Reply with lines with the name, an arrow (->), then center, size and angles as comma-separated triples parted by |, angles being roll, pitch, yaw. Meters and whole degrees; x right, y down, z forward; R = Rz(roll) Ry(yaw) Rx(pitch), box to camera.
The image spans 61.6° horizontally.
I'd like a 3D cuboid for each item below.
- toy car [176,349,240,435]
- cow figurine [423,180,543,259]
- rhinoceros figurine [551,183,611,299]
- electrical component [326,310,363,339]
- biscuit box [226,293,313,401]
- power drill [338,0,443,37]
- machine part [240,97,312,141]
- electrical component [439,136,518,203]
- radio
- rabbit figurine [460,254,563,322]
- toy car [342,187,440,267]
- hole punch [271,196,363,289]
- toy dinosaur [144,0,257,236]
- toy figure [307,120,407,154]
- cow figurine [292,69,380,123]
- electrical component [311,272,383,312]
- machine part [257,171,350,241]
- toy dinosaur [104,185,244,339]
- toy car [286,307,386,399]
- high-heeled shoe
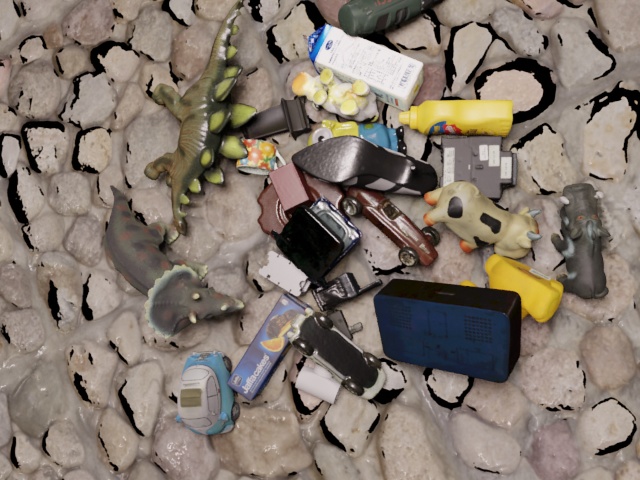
toy car -> -0.218, 0.291, 1.006 | 0.109, 0.103, 0.161 | -4, 87, 11
cow figurine -> 0.284, -0.032, 0.907 | 0.195, 0.127, 0.085 | 33, 53, -21
rhinoceros figurine -> 0.429, 0.002, 0.885 | 0.073, 0.112, 0.190 | -5, 92, 14
electrical component -> 0.031, 0.162, 1.003 | 0.094, 0.021, 0.063 | -24, 81, 10
biscuit box -> -0.093, 0.199, 1.007 | 0.063, 0.059, 0.202 | 33, 93, 12
power drill -> 0.102, -0.477, 0.999 | 0.232, 0.086, 0.207 | -35, 78, -19
machine part -> -0.089, -0.229, 1.053 | 0.139, 0.039, 0.084 | -13, 88, 9
electrical component -> 0.279, -0.124, 0.954 | 0.134, 0.058, 0.114 | 3, 88, 12
radio -> 0.209, 0.144, 0.884 | 0.230, 0.073, 0.131 | 5, 114, 36
rabbit figurine -> 0.303, 0.122, 0.905 | 0.162, 0.122, 0.173 | 24, 110, 16
toy car -> 0.131, -0.035, 0.963 | 0.202, 0.053, 0.089 | 43, 51, 14
hole punch -> -0.002, -0.003, 0.947 | 0.142, 0.092, 0.115 | 44, 126, 7
toy dinosaur -> -0.217, -0.236, 1.018 | 0.199, 0.105, 0.470 | 12, 95, 31
toy figure -> 0.067, -0.173, 0.994 | 0.180, 0.089, 0.082 | -5, 74, 3
cow figurine -> 0.031, -0.269, 1.010 | 0.168, 0.098, 0.068 | 28, 95, 31
electrical component -> 0.050, 0.086, 0.978 | 0.119, 0.075, 0.048 | -30, 81, 13
machine part -> -0.033, -0.057, 1.017 | 0.179, 0.056, 0.179 | -1, 87, 12
toy dinosaur -> -0.325, 0.034, 1.004 | 0.405, 0.192, 0.131 | 42, 93, 11
toy car -> 0.030, 0.202, 0.955 | 0.202, 0.056, 0.073 | 40, 71, -4
high-heeled shoe -> 0.084, -0.124, 0.956 | 0.249, 0.145, 0.086 | 11, 88, 16
